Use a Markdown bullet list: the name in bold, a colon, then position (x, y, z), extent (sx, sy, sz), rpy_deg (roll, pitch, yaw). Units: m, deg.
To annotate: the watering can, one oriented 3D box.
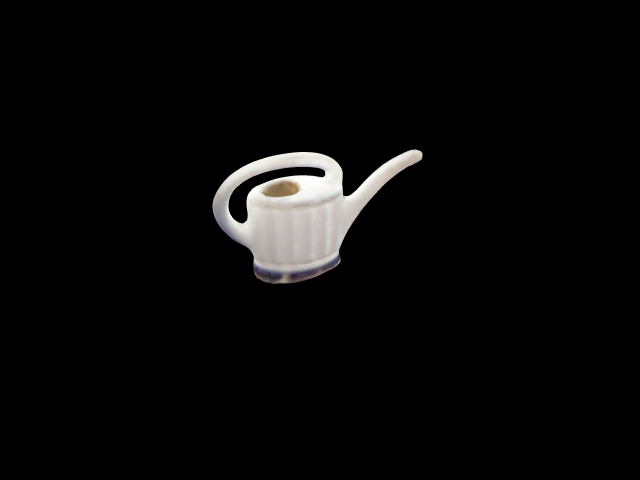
- **watering can**: position (0.003, -0.043, 0.850), extent (0.348, 0.219, 0.106), rpy_deg (-8, 32, -13)
